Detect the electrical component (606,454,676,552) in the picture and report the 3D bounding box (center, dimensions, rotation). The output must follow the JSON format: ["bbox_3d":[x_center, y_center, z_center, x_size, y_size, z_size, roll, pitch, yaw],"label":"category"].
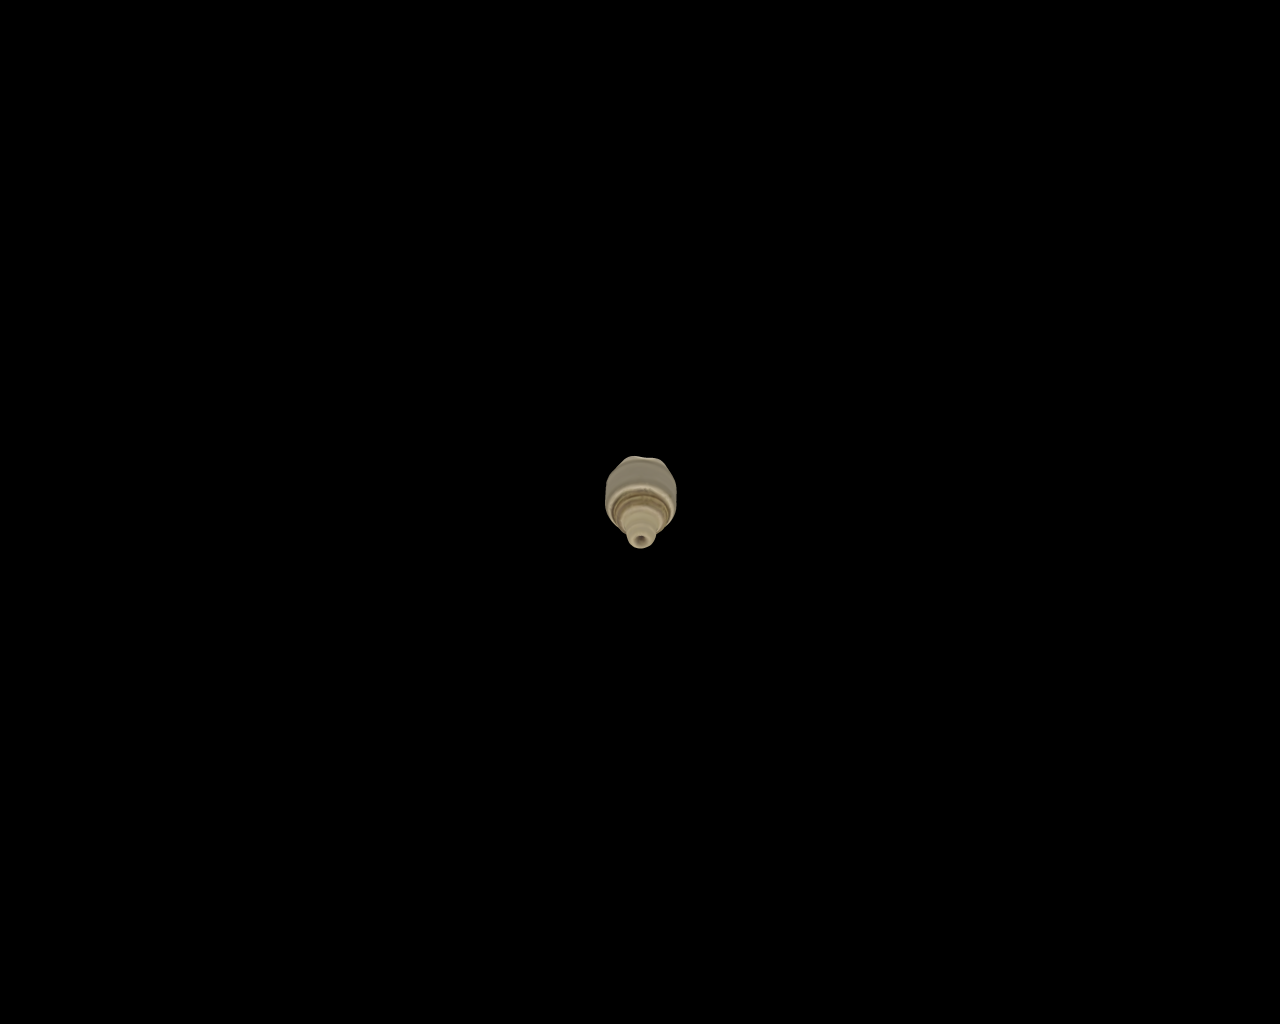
[{"bbox_3d":[0.001,-0.003,0.650,0.043,0.043,0.062,0,41,0],"label":"electrical component"}]
